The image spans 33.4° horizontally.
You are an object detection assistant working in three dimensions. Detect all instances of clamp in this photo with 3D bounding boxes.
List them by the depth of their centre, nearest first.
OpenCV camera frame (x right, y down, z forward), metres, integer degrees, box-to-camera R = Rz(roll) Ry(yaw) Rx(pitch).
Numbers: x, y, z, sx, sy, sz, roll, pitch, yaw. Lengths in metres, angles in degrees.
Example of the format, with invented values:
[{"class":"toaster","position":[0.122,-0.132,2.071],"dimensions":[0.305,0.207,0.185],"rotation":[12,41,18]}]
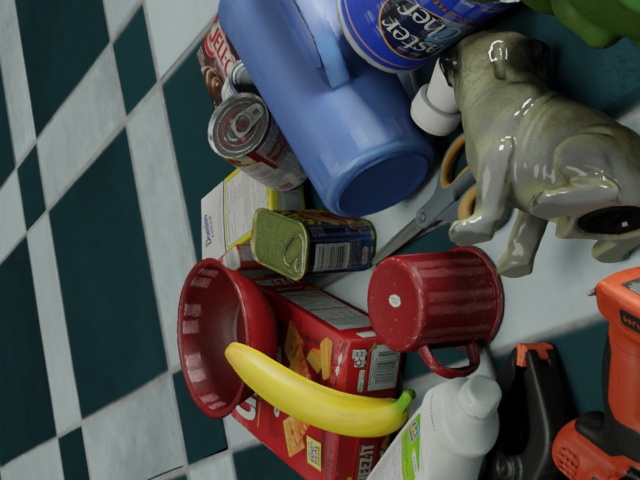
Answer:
[{"class":"clamp","position":[0.155,0.184,0.859],"dimensions":[0.165,0.036,0.210],"rotation":[6,94,64]}]

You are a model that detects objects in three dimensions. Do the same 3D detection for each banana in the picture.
[{"class":"banana","position":[0.002,0.138,0.955],"dimensions":[0.198,0.037,0.069],"rotation":[9,116,30]}]

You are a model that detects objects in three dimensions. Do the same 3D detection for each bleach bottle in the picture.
[{"class":"bleach bottle","position":[0.091,0.201,0.894],"dimensions":[0.251,0.068,0.102],"rotation":[113,158,-46]}]

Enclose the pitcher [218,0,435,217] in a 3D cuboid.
[{"class":"pitcher","position":[0.006,-0.149,0.972],"dimensions":[0.145,0.148,0.243],"rotation":[-46,57,34]}]

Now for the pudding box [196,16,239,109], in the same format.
[{"class":"pudding box","position":[-0.097,-0.201,1.213],"dimensions":[0.090,0.039,0.113],"rotation":[-53,49,45]}]

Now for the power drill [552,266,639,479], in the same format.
[{"class":"power drill","position":[0.230,0.124,0.693],"dimensions":[0.185,0.057,0.188],"rotation":[35,133,48]}]

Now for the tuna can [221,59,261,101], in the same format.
[{"class":"tuna can","position":[-0.060,-0.151,1.118],"dimensions":[0.034,0.085,0.086],"rotation":[-59,46,43]}]

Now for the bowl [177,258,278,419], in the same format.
[{"class":"bowl","position":[-0.088,0.098,1.080],"dimensions":[0.162,0.055,0.162],"rotation":[5,96,58]}]

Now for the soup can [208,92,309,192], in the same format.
[{"class":"soup can","position":[-0.055,-0.094,1.054],"dimensions":[0.069,0.102,0.068],"rotation":[-10,68,26]}]

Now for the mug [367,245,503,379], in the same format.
[{"class":"mug","position":[0.097,0.062,0.898],"dimensions":[0.093,0.081,0.117],"rotation":[-42,58,50]}]

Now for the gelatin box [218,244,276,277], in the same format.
[{"class":"gelatin box","position":[-0.076,0.031,1.170],"dimensions":[0.089,0.073,0.030],"rotation":[-37,61,53]}]

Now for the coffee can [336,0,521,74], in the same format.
[{"class":"coffee can","position":[0.093,-0.208,0.863],"dimensions":[0.141,0.102,0.103],"rotation":[-26,71,55]}]

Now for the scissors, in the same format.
[{"class":"scissors","position":[0.106,-0.011,0.937],"dimensions":[0.202,0.016,0.096],"rotation":[-60,45,40]}]

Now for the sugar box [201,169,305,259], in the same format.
[{"class":"sugar box","position":[-0.077,-0.033,1.184],"dimensions":[0.177,0.048,0.093],"rotation":[-35,53,55]}]

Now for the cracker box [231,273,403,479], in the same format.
[{"class":"cracker box","position":[-0.011,0.141,1.079],"dimensions":[0.214,0.071,0.164],"rotation":[25,113,54]}]

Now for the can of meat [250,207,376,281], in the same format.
[{"class":"can of meat","position":[-0.007,0.001,1.050],"dimensions":[0.102,0.083,0.057],"rotation":[22,110,55]}]
